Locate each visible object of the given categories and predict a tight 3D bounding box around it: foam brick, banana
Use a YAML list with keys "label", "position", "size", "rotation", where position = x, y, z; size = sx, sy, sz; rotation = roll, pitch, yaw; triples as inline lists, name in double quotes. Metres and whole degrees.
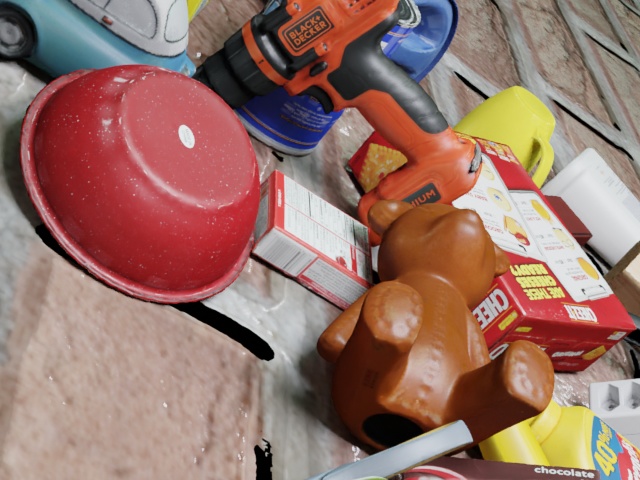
- label: "foam brick"
  position: [0.205, -0.006, 0.990]
  size: [0.078, 0.053, 0.051]
  rotation: [1, 48, -53]
- label: "banana"
  position: [0.138, 0.164, 0.656]
  size: [0.037, 0.069, 0.198]
  rotation: [-17, 48, -10]

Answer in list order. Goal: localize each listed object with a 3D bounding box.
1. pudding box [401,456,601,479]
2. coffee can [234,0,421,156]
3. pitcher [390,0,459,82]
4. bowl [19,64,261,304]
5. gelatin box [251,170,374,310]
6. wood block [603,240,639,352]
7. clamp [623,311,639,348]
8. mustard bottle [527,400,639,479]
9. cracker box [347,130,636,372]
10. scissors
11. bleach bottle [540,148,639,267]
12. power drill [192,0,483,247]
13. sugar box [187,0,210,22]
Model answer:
- label: "pudding box"
  position: [0.096, 0.160, 0.573]
  size: [0.113, 0.039, 0.090]
  rotation: [5, 30, 7]
- label: "coffee can"
  position: [-0.004, -0.151, 0.836]
  size: [0.102, 0.140, 0.103]
  rotation: [30, 30, -20]
- label: "pitcher"
  position: [0.014, -0.248, 1.032]
  size: [0.144, 0.149, 0.243]
  rotation: [-11, 53, -38]
- label: "bowl"
  position: [-0.090, -0.046, 0.627]
  size: [0.161, 0.055, 0.162]
  rotation: [24, 48, -30]
- label: "gelatin box"
  position: [-0.005, 0.001, 0.738]
  size: [0.089, 0.030, 0.073]
  rotation: [32, 29, -22]
- label: "wood block"
  position: [0.361, 0.087, 0.982]
  size: [0.206, 0.090, 0.090]
  rotation: [45, 67, 7]
- label: "clamp"
  position: [0.312, 0.115, 0.890]
  size: [0.171, 0.039, 0.120]
  rotation: [4, 67, -9]
- label: "mustard bottle"
  position: [0.197, 0.169, 0.725]
  size: [0.191, 0.058, 0.096]
  rotation: [40, 29, -3]
- label: "cracker box"
  position: [0.137, 0.004, 0.871]
  size: [0.163, 0.072, 0.214]
  rotation: [9, 43, -44]
- label: "scissors"
  position: [-0.016, 0.132, 0.535]
  size: [0.201, 0.096, 0.016]
  rotation: [-16, 75, -24]
- label: "bleach bottle"
  position: [0.342, 0.017, 1.122]
  size: [0.251, 0.068, 0.102]
  rotation: [48, 29, 7]
- label: "power drill"
  position: [0.014, -0.089, 0.771]
  size: [0.187, 0.185, 0.057]
  rotation: [52, 26, -16]
- label: "sugar box"
  position: [-0.162, -0.261, 0.897]
  size: [0.176, 0.048, 0.093]
  rotation: [34, 29, -7]
